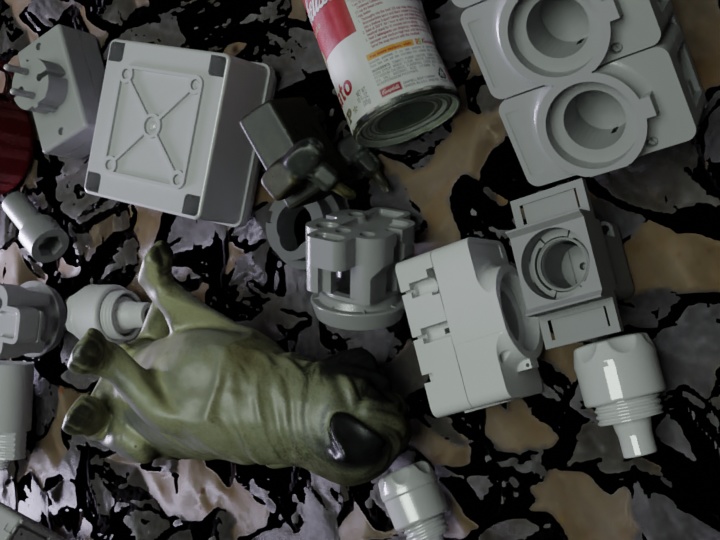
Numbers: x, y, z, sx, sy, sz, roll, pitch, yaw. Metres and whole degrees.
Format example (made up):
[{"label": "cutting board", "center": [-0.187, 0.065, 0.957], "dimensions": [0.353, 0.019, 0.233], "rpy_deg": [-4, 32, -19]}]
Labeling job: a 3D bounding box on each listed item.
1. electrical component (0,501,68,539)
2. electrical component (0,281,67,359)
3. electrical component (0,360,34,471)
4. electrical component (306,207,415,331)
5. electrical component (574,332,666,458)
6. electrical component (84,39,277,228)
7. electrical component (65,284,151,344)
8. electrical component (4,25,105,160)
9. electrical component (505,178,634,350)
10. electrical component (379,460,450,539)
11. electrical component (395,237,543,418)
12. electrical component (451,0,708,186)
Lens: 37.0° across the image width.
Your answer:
[{"label": "electrical component", "center": [-0.250, 0.206, 0.767], "dimensions": [0.061, 0.096, 0.061], "rpy_deg": [19, 69, 31]}, {"label": "electrical component", "center": [-0.256, 0.036, 0.794], "dimensions": [0.078, 0.057, 0.058], "rpy_deg": [8, 92, 32]}, {"label": "electrical component", "center": [-0.269, 0.110, 0.807], "dimensions": [0.043, 0.043, 0.081], "rpy_deg": [2, 89, 32]}, {"label": "electrical component", "center": [0.000, 0.000, 0.631], "dimensions": [0.058, 0.078, 0.057], "rpy_deg": [13, 112, 31]}, {"label": "electrical component", "center": [0.138, 0.066, 0.559], "dimensions": [0.043, 0.043, 0.062], "rpy_deg": [-18, 80, 30]}, {"label": "electrical component", "center": [-0.120, -0.092, 0.717], "dimensions": [0.109, 0.056, 0.108], "rpy_deg": [14, 95, 31]}, {"label": "electrical component", "center": [-0.171, 0.031, 0.751], "dimensions": [0.062, 0.043, 0.043], "rpy_deg": [-1, 87, 30]}, {"label": "electrical component", "center": [-0.222, -0.130, 0.769], "dimensions": [0.047, 0.076, 0.083], "rpy_deg": [-25, 75, 28]}, {"label": "electrical component", "center": [0.113, -0.002, 0.565], "dimensions": [0.042, 0.064, 0.081], "rpy_deg": [-17, 80, 29]}, {"label": "electrical component", "center": [0.036, 0.144, 0.624], "dimensions": [0.035, 0.035, 0.061], "rpy_deg": [-29, 76, 27]}, {"label": "electrical component", "center": [0.065, 0.031, 0.601], "dimensions": [0.056, 0.050, 0.089], "rpy_deg": [-20, 78, 30]}, {"label": "electrical component", "center": [0.104, -0.127, 0.539], "dimensions": [0.089, 0.061, 0.150], "rpy_deg": [-16, 109, 30]}]
